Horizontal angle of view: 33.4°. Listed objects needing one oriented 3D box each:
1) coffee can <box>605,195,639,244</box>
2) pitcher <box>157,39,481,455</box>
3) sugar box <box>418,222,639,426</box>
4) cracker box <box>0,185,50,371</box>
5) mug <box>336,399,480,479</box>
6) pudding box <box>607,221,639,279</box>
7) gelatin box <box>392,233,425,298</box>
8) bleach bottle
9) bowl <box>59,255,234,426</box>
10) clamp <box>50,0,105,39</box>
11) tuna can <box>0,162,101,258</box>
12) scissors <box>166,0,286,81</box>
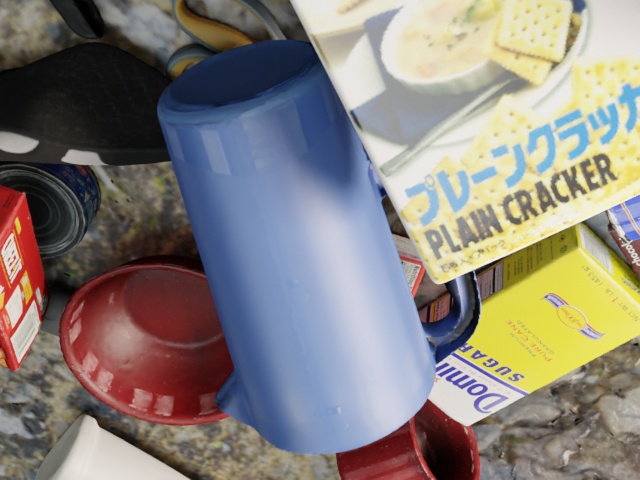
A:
[{"bbox_3d":[0.230,-0.068,0.623,0.140,0.102,0.102,-21,121,23],"label":"coffee can"},{"bbox_3d":[-0.004,0.001,0.671,0.145,0.149,0.243,10,129,39],"label":"pitcher"},{"bbox_3d":[0.142,0.064,0.774,0.093,0.048,0.176,40,122,-20],"label":"sugar box"},{"bbox_3d":[-0.302,-0.002,0.736,0.214,0.072,0.164,19,151,4],"label":"cracker box"},{"bbox_3d":[0.074,0.171,0.848,0.082,0.093,0.117,-27,154,32],"label":"mug"},{"bbox_3d":[0.256,0.004,0.713,0.090,0.039,0.113,-26,119,26],"label":"pudding box"},{"bbox_3d":[0.027,0.025,0.773,0.089,0.030,0.073,16,127,-2],"label":"gelatin box"},{"bbox_3d":[-0.127,0.252,0.952,0.250,0.068,0.103,30,127,-16],"label":"bleach bottle"},{"bbox_3d":[-0.111,0.066,0.807,0.162,0.055,0.162,2,127,3],"label":"bowl"},{"bbox_3d":[-0.175,-0.189,0.629,0.171,0.039,0.120,21,124,-19],"label":"clamp"},{"bbox_3d":[-0.204,-0.029,0.767,0.086,0.033,0.086,5,128,6],"label":"tuna can"},{"bbox_3d":[-0.015,-0.095,0.698,0.201,0.016,0.096,32,127,-14],"label":"scissors"}]
